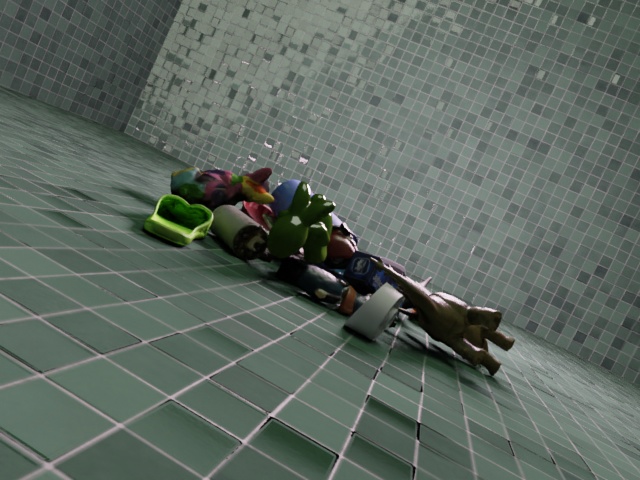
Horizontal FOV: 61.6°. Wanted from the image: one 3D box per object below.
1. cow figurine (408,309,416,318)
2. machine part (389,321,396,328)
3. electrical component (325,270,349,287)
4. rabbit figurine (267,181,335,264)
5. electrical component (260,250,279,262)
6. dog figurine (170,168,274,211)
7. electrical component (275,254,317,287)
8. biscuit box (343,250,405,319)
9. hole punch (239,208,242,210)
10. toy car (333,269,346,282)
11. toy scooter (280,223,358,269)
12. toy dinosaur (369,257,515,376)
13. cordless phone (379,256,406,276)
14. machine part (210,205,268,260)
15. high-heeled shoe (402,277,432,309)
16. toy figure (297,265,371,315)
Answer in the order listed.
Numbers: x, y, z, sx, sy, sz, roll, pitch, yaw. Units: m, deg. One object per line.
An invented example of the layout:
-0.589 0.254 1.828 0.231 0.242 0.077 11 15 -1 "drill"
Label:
0.304 0.184 1.377 0.127 0.085 0.195 29 8 15 "cow figurine"
0.085 0.131 1.057 0.139 0.039 0.084 27 8 1 "machine part"
0.041 0.099 1.134 0.078 0.045 0.102 22 4 -19 "electrical component"
-0.033 -0.020 1.014 0.121 0.159 0.170 35 22 8 "rabbit figurine"
-0.128 0.027 1.182 0.094 0.021 0.063 24 5 -22 "electrical component"
-0.223 -0.124 1.290 0.219 0.108 0.191 -5 -1 14 "dog figurine"
-0.047 0.059 1.088 0.075 0.047 0.119 25 4 -6 "electrical component"
0.116 0.094 1.098 0.063 0.059 0.202 17 -19 32 "biscuit box"
-0.188 -0.063 1.529 0.116 0.092 0.142 21 9 -10 "hole punch"
0.081 0.078 1.255 0.109 0.103 0.161 26 2 13 "toy car"
-0.002 -0.004 1.178 0.184 0.135 0.075 2 -2 16 "toy scooter"
0.242 0.152 1.032 0.199 0.105 0.470 25 -13 39 "toy dinosaur"
0.151 0.103 1.617 0.146 0.088 0.184 22 -14 -34 "cordless phone"
-0.173 -0.018 1.119 0.079 0.079 0.243 23 5 -33 "machine part"
0.165 0.137 1.308 0.249 0.145 0.086 -19 -79 50 "high-heeled shoe"
0.033 0.099 1.000 0.154 0.064 0.057 30 -33 -3 "toy figure"
